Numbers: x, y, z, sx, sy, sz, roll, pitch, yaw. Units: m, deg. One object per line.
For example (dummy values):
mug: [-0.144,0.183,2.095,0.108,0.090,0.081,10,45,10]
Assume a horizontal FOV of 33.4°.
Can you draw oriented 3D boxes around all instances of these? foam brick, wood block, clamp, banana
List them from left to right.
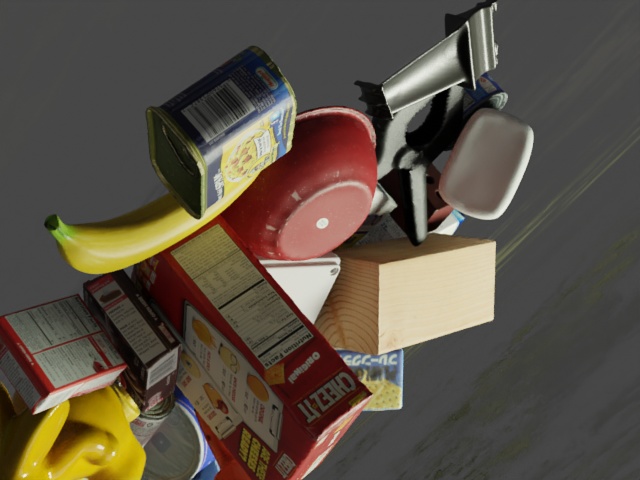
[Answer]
banana: [-0.115,-0.019,0.778,0.197,0.037,0.070,-28,162,-38]
wood block: [0.088,0.050,1.096,0.205,0.090,0.091,-9,104,-48]
clamp: [0.081,-0.078,0.994,0.164,0.036,0.210,12,119,-42]
foam brick: [0.101,-0.050,1.134,0.052,0.078,0.051,-22,159,-49]

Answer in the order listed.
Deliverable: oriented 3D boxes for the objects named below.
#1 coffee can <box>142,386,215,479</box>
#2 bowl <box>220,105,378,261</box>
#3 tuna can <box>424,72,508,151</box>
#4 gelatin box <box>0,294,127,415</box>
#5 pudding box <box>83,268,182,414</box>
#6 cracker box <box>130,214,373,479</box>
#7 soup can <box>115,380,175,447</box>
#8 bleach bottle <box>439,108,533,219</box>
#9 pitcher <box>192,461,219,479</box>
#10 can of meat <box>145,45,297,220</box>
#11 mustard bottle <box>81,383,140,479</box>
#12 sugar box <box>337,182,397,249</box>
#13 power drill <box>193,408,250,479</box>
coffee can: [-0.145,0.206,1.218,0.103,0.103,0.140,-46,171,26]
bowl: [-0.009,-0.033,0.885,0.162,0.055,0.162,-25,149,-17]
tuna can: [0.148,-0.132,1.091,0.086,0.034,0.086,-36,165,-11]
gelatin box: [-0.200,0.085,0.810,0.030,0.073,0.089,-46,165,29]
pudding box: [-0.156,0.083,0.879,0.039,0.090,0.114,-33,164,-26]
cracker box: [-0.066,0.090,0.869,0.072,0.214,0.164,-34,165,-29]
soup can: [-0.203,0.186,1.114,0.068,0.068,0.102,-20,155,-52]
bleach bottle: [0.176,-0.075,1.081,0.102,0.068,0.250,-66,170,7]
pitcher: [-0.124,0.272,1.442,0.149,0.145,0.242,-26,170,8]
can of meat: [-0.064,-0.071,0.710,0.083,0.057,0.102,-37,166,-18]
mustard bottle: [-0.244,0.201,1.025,0.191,0.096,0.058,-40,-152,-3]
sugar box: [-0.007,0.002,1.084,0.176,0.048,0.093,-40,162,9]
power drill: [-0.109,0.169,1.062,0.057,0.188,0.184,-22,164,-3]
